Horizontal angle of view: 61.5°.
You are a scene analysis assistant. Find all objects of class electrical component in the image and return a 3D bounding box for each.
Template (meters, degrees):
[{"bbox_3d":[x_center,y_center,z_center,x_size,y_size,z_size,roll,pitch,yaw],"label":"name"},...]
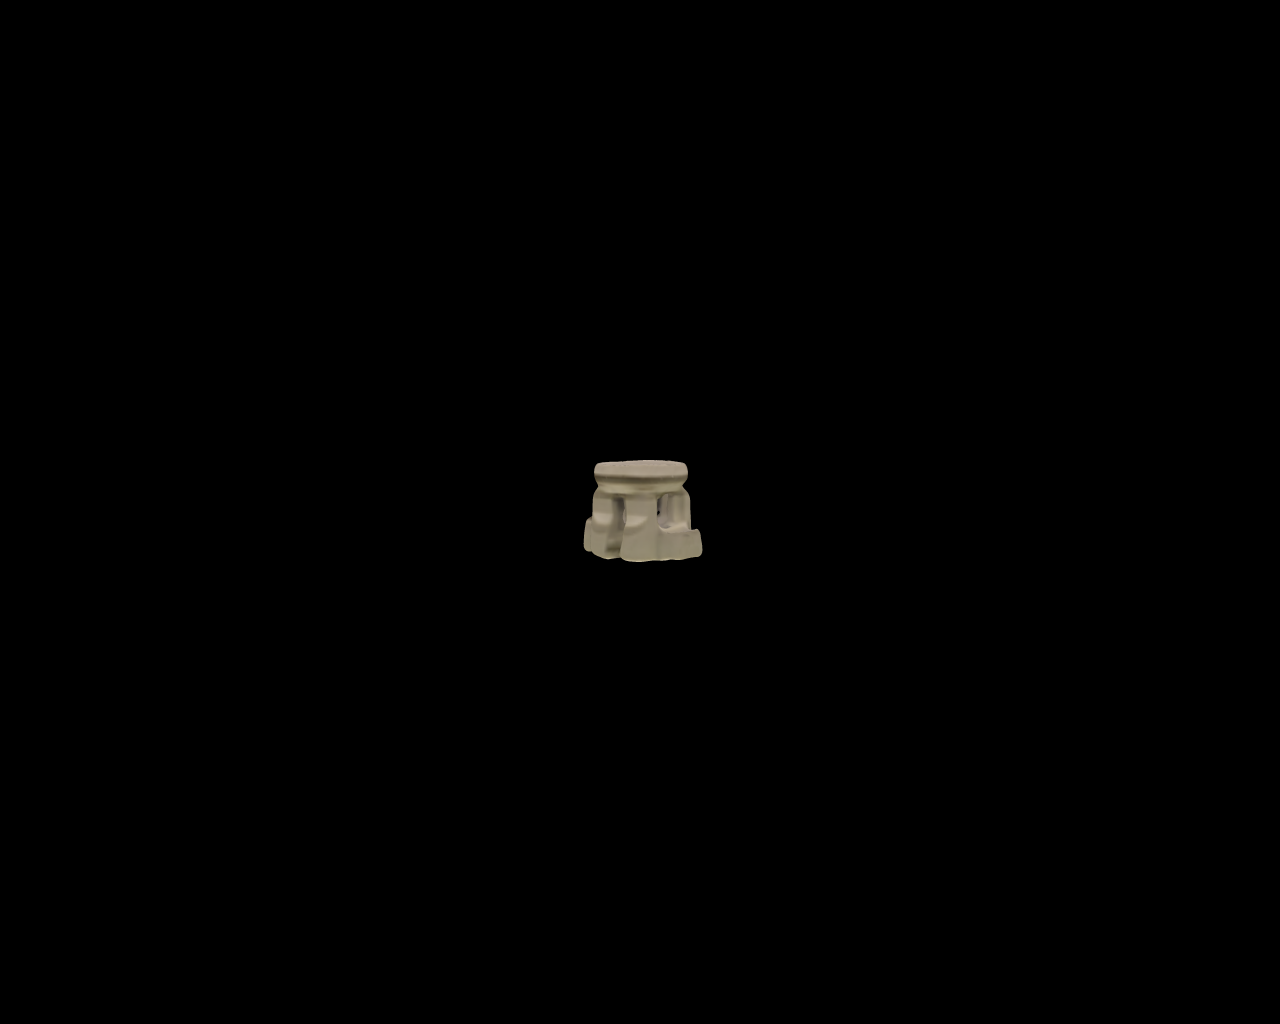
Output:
[{"bbox_3d":[0.001,-0.003,0.650,0.078,0.057,0.058,5,8,40],"label":"electrical component"}]
